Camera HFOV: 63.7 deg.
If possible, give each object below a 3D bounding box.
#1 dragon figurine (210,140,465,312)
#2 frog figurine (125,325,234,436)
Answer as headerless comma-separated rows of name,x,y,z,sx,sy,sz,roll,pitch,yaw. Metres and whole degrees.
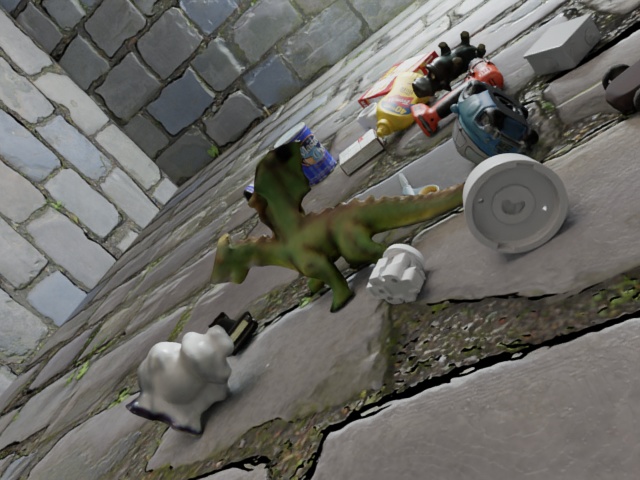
dragon figurine,0.002,-0.039,0.773,0.407,0.241,0.124,-38,14,16
frog figurine,-0.196,0.194,0.780,0.160,0.138,0.122,-62,-8,-2
